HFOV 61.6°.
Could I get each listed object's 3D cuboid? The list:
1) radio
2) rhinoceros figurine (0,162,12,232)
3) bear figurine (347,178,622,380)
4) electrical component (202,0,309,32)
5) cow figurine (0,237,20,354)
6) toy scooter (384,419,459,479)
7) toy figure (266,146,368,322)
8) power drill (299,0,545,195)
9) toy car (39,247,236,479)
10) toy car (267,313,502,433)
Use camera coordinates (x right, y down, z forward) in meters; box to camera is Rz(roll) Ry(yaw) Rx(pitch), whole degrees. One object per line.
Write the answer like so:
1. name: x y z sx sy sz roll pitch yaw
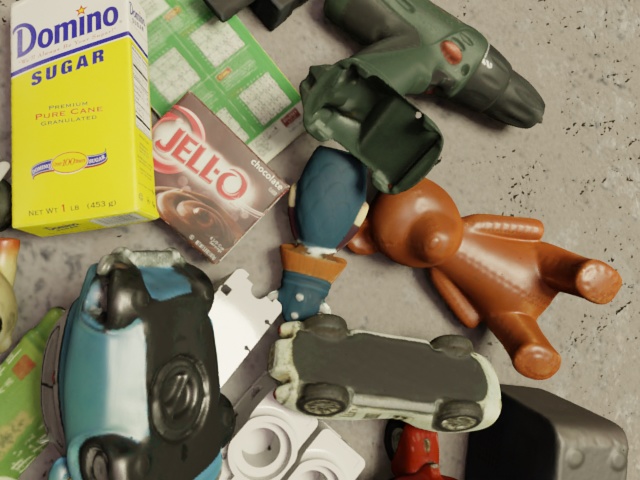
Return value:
1. radio: 0.185 0.252 0.468 0.073 0.131 0.229 8 86 -14
2. rhinoceros figurine: -0.301 -0.073 0.380 0.190 0.073 0.112 44 67 -8
3. bear figurine: 0.128 0.013 0.465 0.196 0.132 0.120 31 101 -19
4. electrical component: -0.049 -0.224 0.464 0.119 0.048 0.075 -46 99 -12
5. cow figurine: -0.314 0.060 0.364 0.195 0.085 0.127 -4 83 -17
6. toy scooter: 0.089 0.244 0.440 0.075 0.135 0.183 4 88 -17
7. toy figure: 0.000 -0.001 0.459 0.058 0.064 0.154 2 107 -55
8. power drill: 0.088 -0.130 0.448 0.232 0.086 0.207 37 53 -4
9. toy car: -0.124 0.088 0.335 0.103 0.109 0.161 -9 87 24
10. toy car: 0.055 0.113 0.443 0.202 0.056 0.073 11 52 -13
